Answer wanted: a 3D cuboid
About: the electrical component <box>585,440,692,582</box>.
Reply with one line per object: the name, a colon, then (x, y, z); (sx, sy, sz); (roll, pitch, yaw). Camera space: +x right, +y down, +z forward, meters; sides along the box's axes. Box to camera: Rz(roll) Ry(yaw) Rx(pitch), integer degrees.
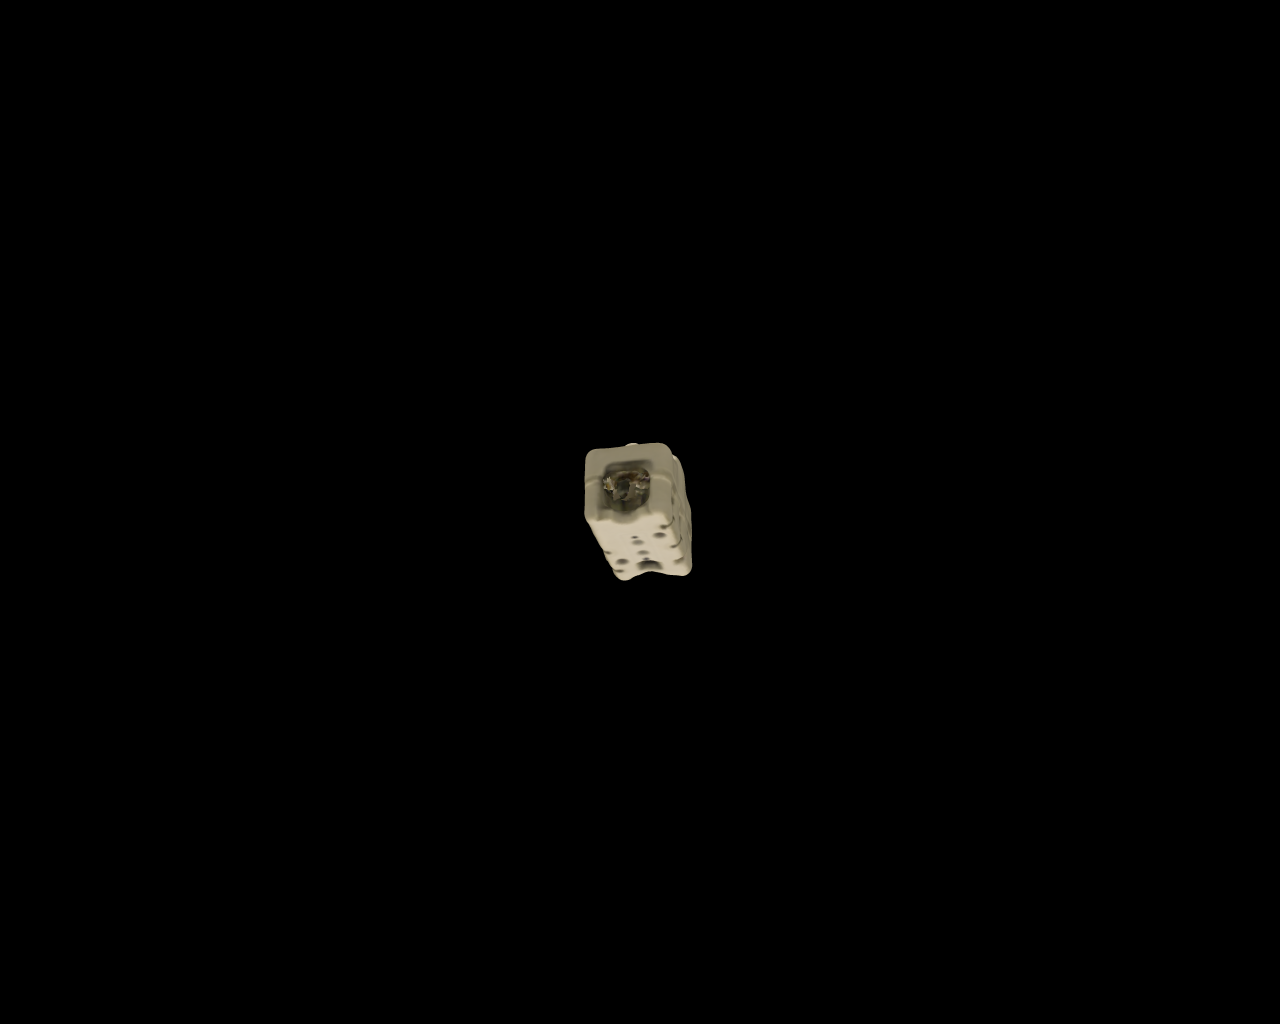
electrical component: (0.001, -0.003, 0.650); (0.050, 0.056, 0.089); (-5, -28, 10)
